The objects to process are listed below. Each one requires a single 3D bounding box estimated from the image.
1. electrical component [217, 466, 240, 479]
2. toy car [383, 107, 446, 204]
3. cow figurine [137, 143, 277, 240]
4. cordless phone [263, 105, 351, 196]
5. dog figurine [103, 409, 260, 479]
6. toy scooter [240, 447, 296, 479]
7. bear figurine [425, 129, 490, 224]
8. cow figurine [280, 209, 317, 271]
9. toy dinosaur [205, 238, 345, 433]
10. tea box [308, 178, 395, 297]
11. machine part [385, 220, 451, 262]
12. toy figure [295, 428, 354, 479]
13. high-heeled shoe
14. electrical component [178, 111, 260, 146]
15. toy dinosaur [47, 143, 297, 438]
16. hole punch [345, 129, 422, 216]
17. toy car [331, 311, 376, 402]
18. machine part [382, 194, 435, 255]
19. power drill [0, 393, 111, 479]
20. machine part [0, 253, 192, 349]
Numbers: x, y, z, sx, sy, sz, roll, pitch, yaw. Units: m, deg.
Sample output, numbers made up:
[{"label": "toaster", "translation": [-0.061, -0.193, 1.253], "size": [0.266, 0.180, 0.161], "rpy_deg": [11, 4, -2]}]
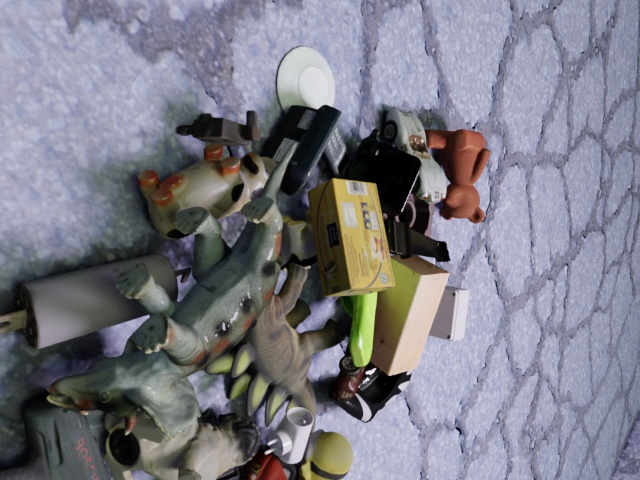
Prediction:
[{"label": "electrical component", "translation": [-0.184, 0.392, 0.785], "size": [0.134, 0.058, 0.114], "rpy_deg": [-6, 98, -45]}, {"label": "toy car", "translation": [0.179, -0.159, 1.008], "size": [0.073, 0.056, 0.202], "rpy_deg": [-1, 63, -41]}, {"label": "cow figurine", "translation": [-0.137, -0.061, 0.731], "size": [0.195, 0.086, 0.127], "rpy_deg": [-29, 143, -27]}, {"label": "cordless phone", "translation": [-0.003, -0.118, 0.880], "size": [0.146, 0.089, 0.184], "rpy_deg": [-64, 152, -17]}, {"label": "dog figurine", "translation": [-0.185, 0.272, 0.749], "size": [0.172, 0.121, 0.190], "rpy_deg": [52, 19, 8]}, {"label": "toy scooter", "translation": [-0.098, 0.433, 0.868], "size": [0.135, 0.075, 0.183], "rpy_deg": [-25, 118, -38]}, {"label": "bear figurine", "translation": [0.284, -0.131, 1.132], "size": [0.132, 0.120, 0.195], "rpy_deg": [-3, 104, -41]}, {"label": "cow figurine", "translation": [0.000, -0.003, 0.898], "size": [0.167, 0.068, 0.098], "rpy_deg": [-15, 111, -40]}, {"label": "toy dinosaur", "translation": [-0.066, 0.179, 0.843], "size": [0.198, 0.105, 0.470], "rpy_deg": [-45, 130, -22]}, {"label": "tea box", "translation": [0.047, -0.002, 0.822], "size": [0.098, 0.068, 0.169], "rpy_deg": [3, 74, -39]}, {"label": "machine part", "translation": [0.179, 0.008, 0.993], "size": [0.139, 0.039, 0.084], "rpy_deg": [18, 50, -26]}, {"label": "toy figure", "translation": [0.003, 0.401, 0.924], "size": [0.089, 0.082, 0.180], "rpy_deg": [7, 117, -5]}, {"label": "high-heeled shoe", "translation": [0.109, 0.263, 1.022], "size": [0.145, 0.086, 0.248], "rpy_deg": [-53, 151, 1]}, {"label": "electrical component", "translation": [-0.130, -0.153, 0.728], "size": [0.078, 0.102, 0.045], "rpy_deg": [7, 88, -55]}, {"label": "toy dinosaur", "translation": [-0.125, 0.071, 0.648], "size": [0.405, 0.131, 0.192], "rpy_deg": [-45, 148, -26]}, {"label": "hole punch", "translation": [0.104, -0.109, 0.931], "size": [0.092, 0.116, 0.142], "rpy_deg": [-48, 162, -80]}, {"label": "toy car", "translation": [0.065, 0.192, 0.946], "size": [0.202, 0.053, 0.089], "rpy_deg": [-64, 166, -52]}, {"label": "machine part", "translation": [0.156, -0.052, 1.055], "size": [0.179, 0.056, 0.179], "rpy_deg": [-7, 100, -43]}, {"label": "power drill", "translation": [-0.338, 0.305, 0.603], "size": [0.207, 0.086, 0.231], "rpy_deg": [-12, 103, -39]}, {"label": "machine part", "translation": [-0.262, 0.068, 0.641], "size": [0.243, 0.079, 0.079], "rpy_deg": [-14, 106, -42]}]
